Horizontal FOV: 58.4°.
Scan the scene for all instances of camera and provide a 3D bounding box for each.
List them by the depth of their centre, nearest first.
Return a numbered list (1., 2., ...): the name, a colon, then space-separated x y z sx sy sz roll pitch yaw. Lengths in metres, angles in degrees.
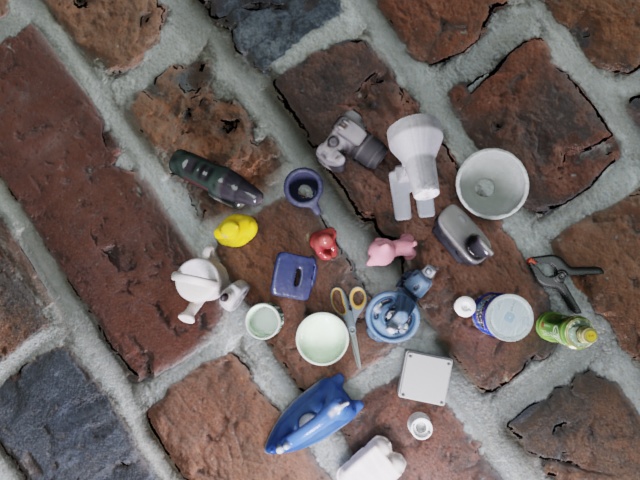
1. camera: 0.081 -0.217 1.342 0.137 0.101 0.143 36 88 3

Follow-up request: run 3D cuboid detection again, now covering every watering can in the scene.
1. watering can: -0.272 0.098 1.285 0.101 0.194 0.173 -7 86 1

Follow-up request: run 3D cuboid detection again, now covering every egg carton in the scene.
1. egg carton: 0.118 0.527 1.312 0.150 0.069 0.107 -42 86 -1

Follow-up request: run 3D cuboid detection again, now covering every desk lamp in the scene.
1. desk lamp: 0.217 -0.157 1.278 0.118 0.213 0.203 -8 86 1

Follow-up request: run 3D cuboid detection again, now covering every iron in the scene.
1. iron: -0.028 0.419 1.286 0.258 0.141 0.118 -38 86 -1

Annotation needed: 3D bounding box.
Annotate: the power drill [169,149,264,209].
1. power drill: -0.218 -0.127 1.290 0.229 0.208 0.076 25 88 3

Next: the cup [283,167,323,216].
1. cup: -0.029 -0.107 1.341 0.091 0.095 0.118 -31 86 0

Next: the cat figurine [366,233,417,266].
1. cat figurine: 0.163 0.022 1.317 0.128 0.118 0.067 -13 86 1

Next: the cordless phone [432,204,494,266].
1. cordless phone: 0.329 -0.014 1.281 0.094 0.185 0.147 -43 86 -1

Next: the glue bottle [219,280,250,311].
1. glue bottle: -0.201 0.126 1.292 0.037 0.173 0.078 35 88 4

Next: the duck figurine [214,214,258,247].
1. duck figurine: -0.201 -0.025 1.345 0.104 0.086 0.077 -17 86 1

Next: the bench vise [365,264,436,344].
1. bench vise: 0.174 0.136 1.259 0.121 0.220 0.207 21 87 3

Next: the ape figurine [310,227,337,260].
1. ape figurine: 0.012 0.005 1.335 0.076 0.092 0.078 31 88 3

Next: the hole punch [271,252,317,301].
1. hole punch: -0.059 0.082 1.332 0.101 0.091 0.109 10 87 2

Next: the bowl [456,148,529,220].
1. bowl: 0.396 -0.127 1.342 0.167 0.075 0.167 0 87 2
